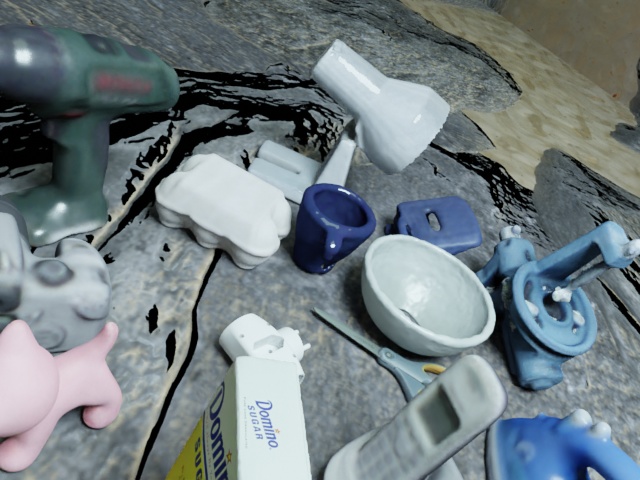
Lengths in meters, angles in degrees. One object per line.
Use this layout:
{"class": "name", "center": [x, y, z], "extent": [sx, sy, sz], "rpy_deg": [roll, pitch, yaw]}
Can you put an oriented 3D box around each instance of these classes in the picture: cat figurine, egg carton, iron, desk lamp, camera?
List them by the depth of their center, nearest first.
{"class": "cat figurine", "center": [-0.194, 0.097, 0.394], "extent": [0.067, 0.117, 0.128], "rpy_deg": [42, 38, 19]}
{"class": "camera", "center": [-0.254, 0.017, 0.467], "extent": [0.144, 0.100, 0.136], "rpy_deg": [0, 44, -34]}
{"class": "iron", "center": [0.238, 0.238, 0.491], "extent": [0.119, 0.141, 0.258], "rpy_deg": [8, 40, -25]}
{"class": "egg carton", "center": [-0.107, -0.035, 0.657], "extent": [0.150, 0.069, 0.107], "rpy_deg": [28, 35, 0]}
{"class": "desk lamp", "center": [0.035, -0.140, 0.758], "extent": [0.203, 0.213, 0.118], "rpy_deg": [24, 36, -6]}

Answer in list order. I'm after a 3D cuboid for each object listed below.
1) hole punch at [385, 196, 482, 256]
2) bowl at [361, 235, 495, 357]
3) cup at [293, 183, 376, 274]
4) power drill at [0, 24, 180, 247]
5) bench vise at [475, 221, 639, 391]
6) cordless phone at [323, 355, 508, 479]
{"class": "hole punch", "center": [0.153, -0.010, 0.782], "extent": [0.101, 0.091, 0.108], "rpy_deg": [12, 39, -22]}
{"class": "bowl", "center": [0.113, 0.075, 0.664], "extent": [0.168, 0.074, 0.167], "rpy_deg": [18, 37, -14]}
{"class": "cup", "center": [0.006, 0.002, 0.665], "extent": [0.092, 0.095, 0.118], "rpy_deg": [22, 36, -9]}
{"class": "power drill", "center": [-0.239, -0.098, 0.527], "extent": [0.075, 0.208, 0.230], "rpy_deg": [40, 37, 17]}
{"class": "bench vise", "center": [0.269, 0.041, 0.687], "extent": [0.122, 0.219, 0.207], "rpy_deg": [-1, 44, -34]}
{"class": "cordless phone", "center": [0.087, 0.184, 0.417], "extent": [0.094, 0.185, 0.147], "rpy_deg": [2, 43, -32]}
